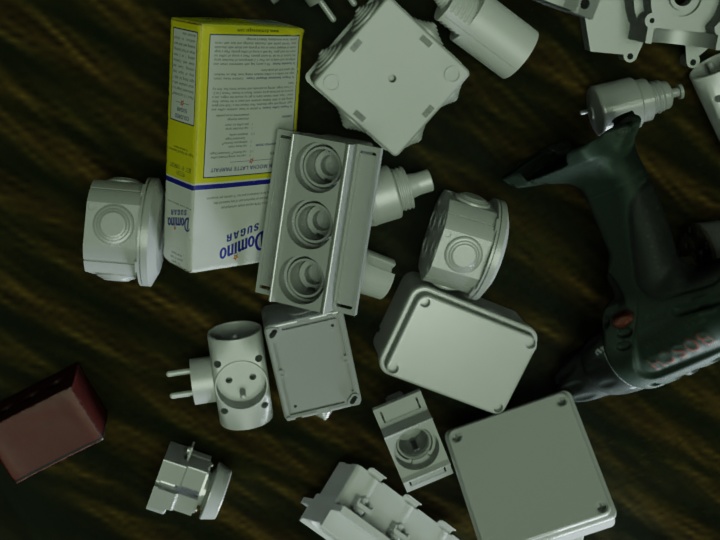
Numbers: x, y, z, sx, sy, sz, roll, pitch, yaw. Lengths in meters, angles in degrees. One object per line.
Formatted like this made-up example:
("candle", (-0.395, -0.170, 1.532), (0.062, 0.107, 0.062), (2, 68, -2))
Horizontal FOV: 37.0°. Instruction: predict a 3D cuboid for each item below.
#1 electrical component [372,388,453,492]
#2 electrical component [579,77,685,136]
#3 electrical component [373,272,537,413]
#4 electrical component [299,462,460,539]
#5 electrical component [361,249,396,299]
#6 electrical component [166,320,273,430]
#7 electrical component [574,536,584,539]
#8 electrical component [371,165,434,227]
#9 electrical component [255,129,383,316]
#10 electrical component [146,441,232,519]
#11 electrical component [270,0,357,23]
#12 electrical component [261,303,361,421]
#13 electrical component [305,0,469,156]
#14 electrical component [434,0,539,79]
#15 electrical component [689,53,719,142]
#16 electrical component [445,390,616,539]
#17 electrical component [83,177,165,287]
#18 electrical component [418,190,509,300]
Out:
("electrical component", (0.041, 0.134, 0.880), (0.042, 0.063, 0.081), (-22, 109, -1))
("electrical component", (0.212, -0.130, 0.835), (0.078, 0.040, 0.040), (-14, 109, -4))
("electrical component", (0.076, 0.059, 0.865), (0.113, 0.057, 0.078), (22, 103, -14))
("electrical component", (0.020, 0.217, 0.899), (0.121, 0.079, 0.063), (39, 69, -17))
("electrical component", (0.000, 0.000, 0.845), (0.046, 0.040, 0.040), (19, 103, -19))
("electrical component", (-0.113, 0.086, 0.852), (0.079, 0.044, 0.077), (-8, 108, -6))
("electrical component", (0.160, 0.207, 0.924), (0.047, 0.066, 0.076), (22, 74, -14))
("electrical component", (0.025, -0.060, 0.828), (0.062, 0.043, 0.043), (-17, 109, -5))
("electrical component", (-0.026, -0.036, 0.783), (0.079, 0.063, 0.121), (13, 103, 17))
("electrical component", (-0.138, 0.174, 0.876), (0.055, 0.048, 0.066), (20, 103, -6))
("electrical component", (-0.033, -0.216, 0.769), (0.077, 0.044, 0.079), (-36, 109, 4))
("electrical component", (-0.038, 0.071, 0.850), (0.062, 0.061, 0.096), (-13, 108, -4))
("electrical component", (0.021, -0.144, 0.797), (0.100, 0.048, 0.099), (40, 99, -16))
("electrical component", (0.088, -0.183, 0.798), (0.081, 0.043, 0.043), (33, 100, -17))
("electrical component", (0.310, -0.138, 0.844), (0.079, 0.044, 0.077), (-31, 109, 2))
("electrical component", (0.137, 0.168, 0.869), (0.109, 0.056, 0.108), (-20, 64, 6))
("electrical component", (-0.171, -0.029, 0.790), (0.051, 0.080, 0.080), (5, 107, -4))
("electrical component", (0.080, -0.021, 0.830), (0.051, 0.080, 0.080), (16, 104, -7))
